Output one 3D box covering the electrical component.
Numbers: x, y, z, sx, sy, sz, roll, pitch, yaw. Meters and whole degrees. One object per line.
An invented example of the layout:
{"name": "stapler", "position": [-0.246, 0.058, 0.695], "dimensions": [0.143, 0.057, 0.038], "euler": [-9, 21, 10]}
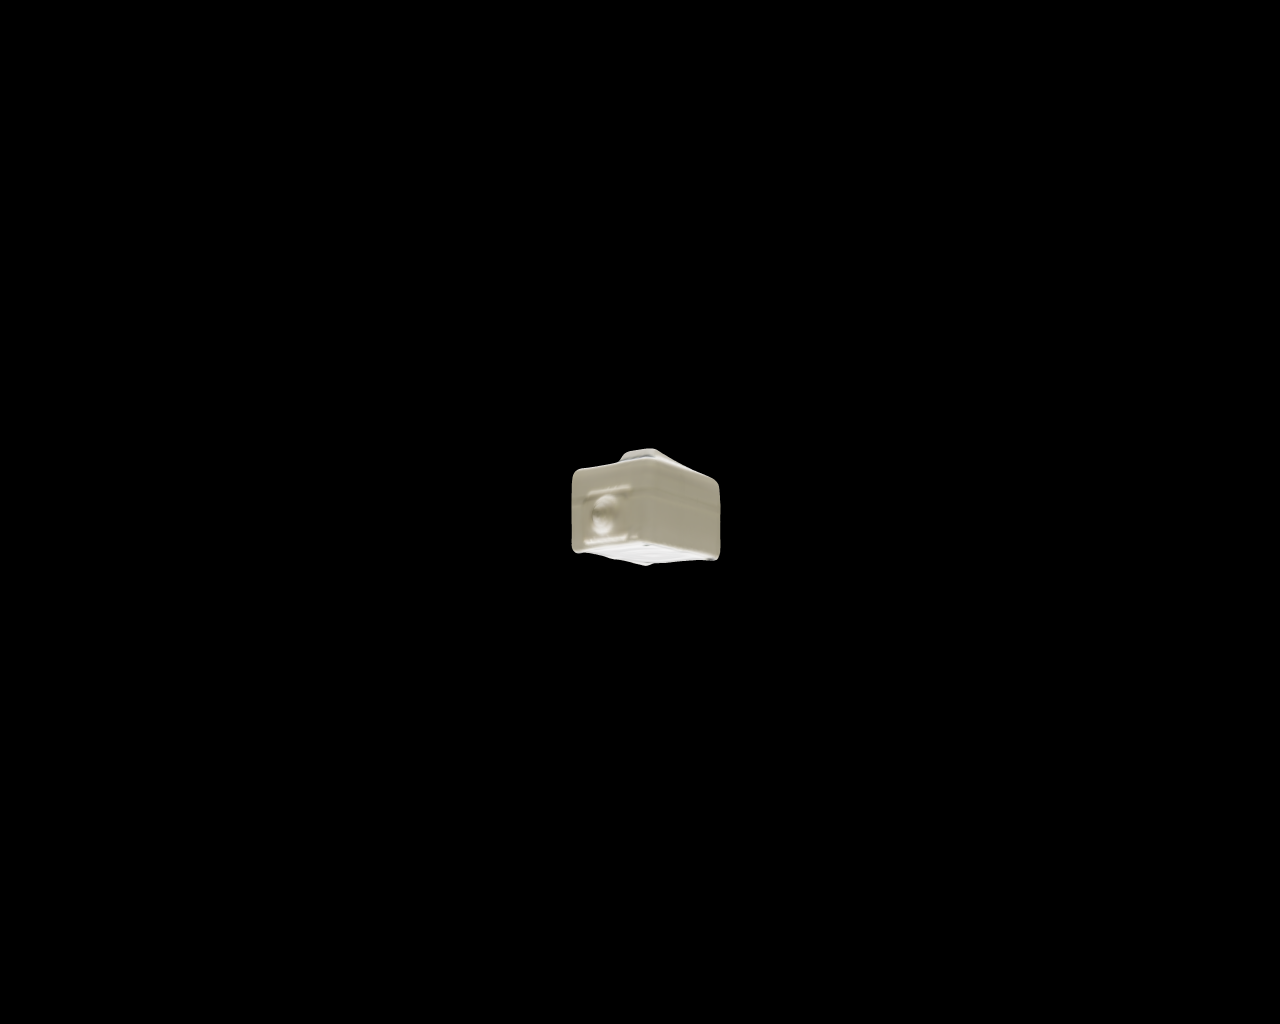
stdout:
{"name": "electrical component", "position": [0.001, -0.003, 0.650], "dimensions": [0.061, 0.061, 0.096], "euler": [-8, -14, 35]}
